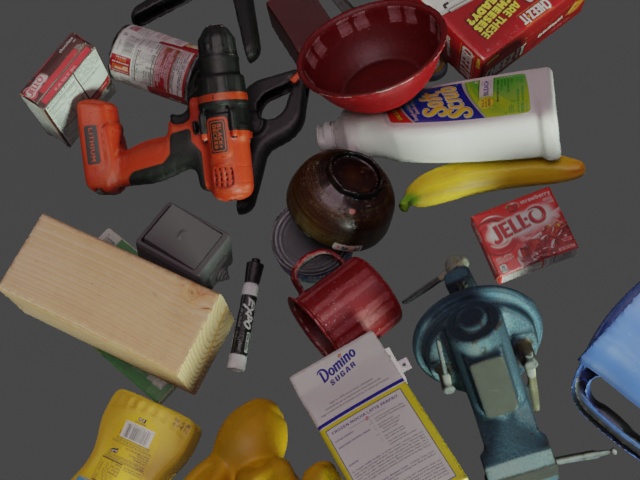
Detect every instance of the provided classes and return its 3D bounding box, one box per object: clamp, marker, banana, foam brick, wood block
[{"bbox_3d":[-0.081,-0.123,1.171,0.120,0.039,0.171,33,80,11],"label":"clamp"},{"bbox_3d":[-0.099,-0.303,1.237,0.165,0.036,0.210,28,74,18],"label":"clamp"},{"bbox_3d":[-0.077,0.076,1.107,0.020,0.020,0.121,6,71,9],"label":"marker"},{"bbox_3d":[0.171,-0.061,1.108,0.197,0.037,0.069,-13,33,-4],"label":"banana"},{"bbox_3d":[-0.018,-0.238,1.198,0.053,0.051,0.078,-29,69,-5],"label":"foam brick"},{"bbox_3d":[-0.202,0.064,1.072,0.206,0.090,0.090,23,72,14],"label":"wood block"}]

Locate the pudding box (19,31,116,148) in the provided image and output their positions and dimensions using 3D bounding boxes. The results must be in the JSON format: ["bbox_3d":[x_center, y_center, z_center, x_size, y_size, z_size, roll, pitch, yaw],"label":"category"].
[{"bbox_3d":[-0.273,-0.162,1.167,0.039,0.113,0.090,34,77,13],"label":"pudding box"}]

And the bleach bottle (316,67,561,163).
[{"bbox_3d":[0.120,-0.118,1.116,0.251,0.068,0.102,-6,44,14],"label":"bleach bottle"}]

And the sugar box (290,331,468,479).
[{"bbox_3d":[0.052,0.174,0.957,0.093,0.048,0.176,-29,50,-4],"label":"sugar box"}]

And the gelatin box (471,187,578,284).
[{"bbox_3d":[0.209,-0.005,1.096,0.089,0.030,0.073,-20,68,-2],"label":"gelatin box"}]

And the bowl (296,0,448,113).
[{"bbox_3d":[0.059,-0.183,1.118,0.162,0.055,0.162,-12,44,12],"label":"bowl"}]

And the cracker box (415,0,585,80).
[{"bbox_3d":[0.164,-0.294,1.182,0.164,0.072,0.214,-37,70,-13],"label":"cracker box"}]

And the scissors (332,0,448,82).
[{"bbox_3d":[0.074,-0.238,1.205,0.096,0.016,0.202,-21,69,-3],"label":"scissors"}]

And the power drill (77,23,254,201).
[{"bbox_3d":[-0.163,-0.125,1.130,0.188,0.057,0.184,-6,89,20],"label":"power drill"}]

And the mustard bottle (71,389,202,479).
[{"bbox_3d":[-0.197,0.249,1.037,0.096,0.058,0.191,21,74,16],"label":"mustard bottle"}]

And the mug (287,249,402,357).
[{"bbox_3d":[0.020,0.061,1.060,0.081,0.093,0.117,-37,88,-13],"label":"mug"}]

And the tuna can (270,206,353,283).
[{"bbox_3d":[-0.007,0.001,1.118,0.086,0.034,0.086,-2,70,6],"label":"tuna can"}]

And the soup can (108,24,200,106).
[{"bbox_3d":[-0.176,-0.195,1.192,0.102,0.068,0.068,20,74,14],"label":"soup can"}]

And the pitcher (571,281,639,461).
[{"bbox_3d":[0.362,0.146,0.979,0.243,0.149,0.144,43,67,14],"label":"pitcher"}]
